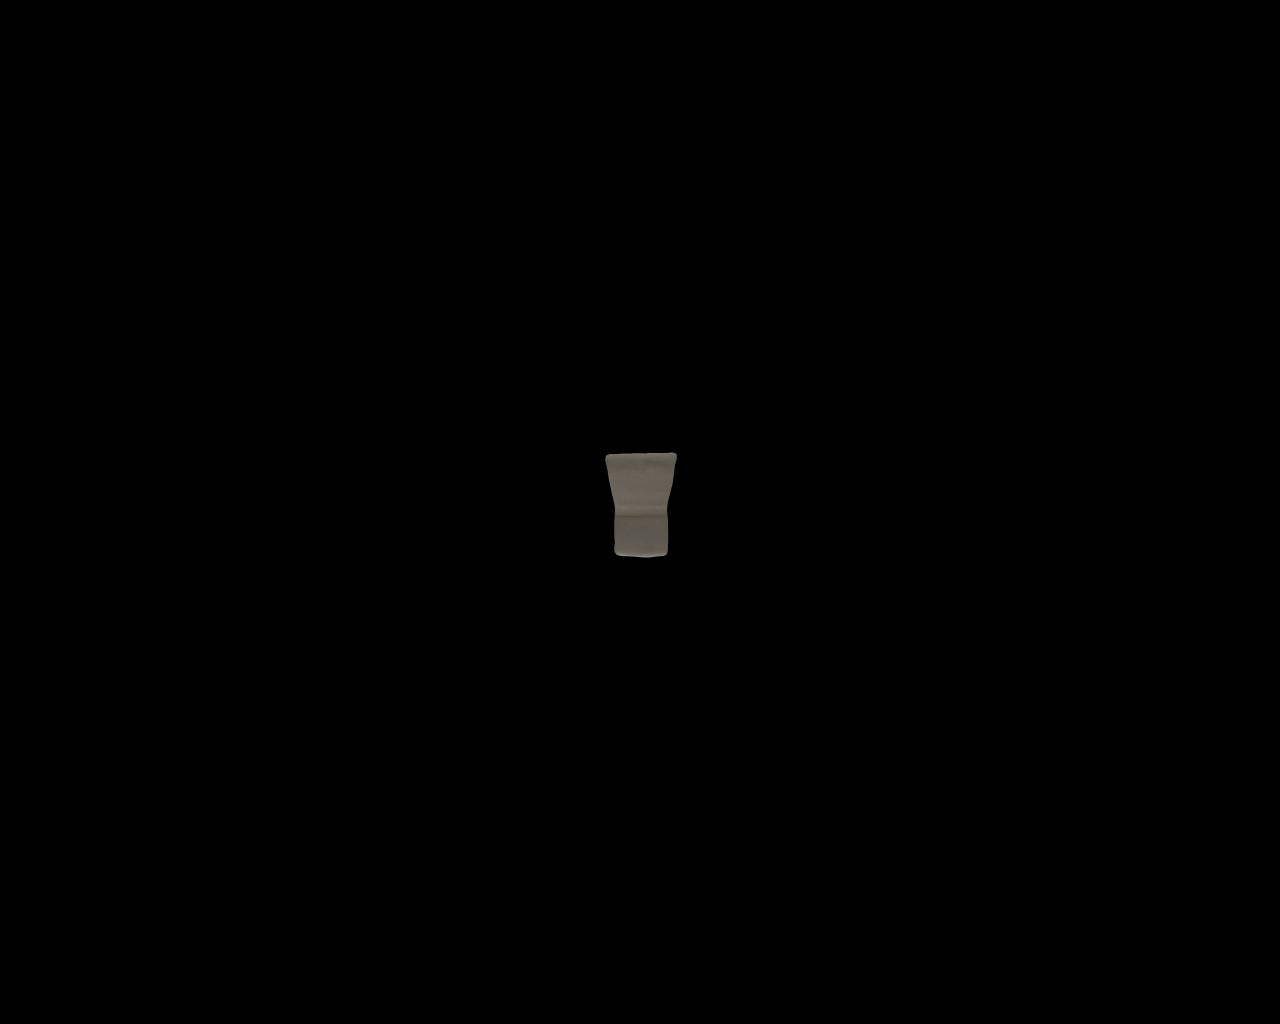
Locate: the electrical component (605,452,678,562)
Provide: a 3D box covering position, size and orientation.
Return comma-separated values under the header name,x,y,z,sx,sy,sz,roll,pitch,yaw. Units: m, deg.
name,x,y,z,sx,sy,sz,roll,pitch,yaw
electrical component,0.001,-0.003,0.650,0.044,0.065,0.044,0,0,0
